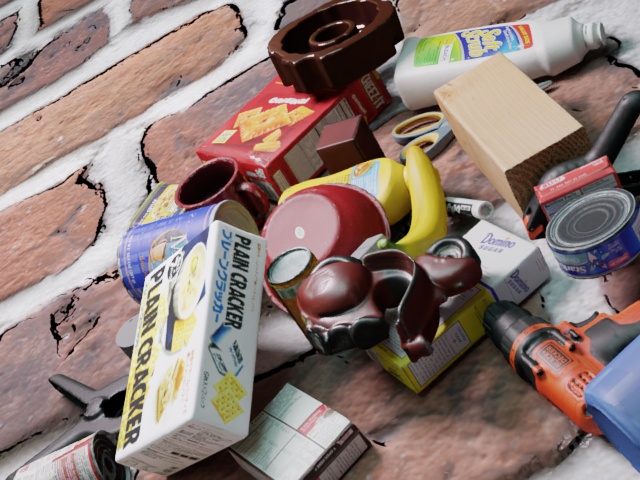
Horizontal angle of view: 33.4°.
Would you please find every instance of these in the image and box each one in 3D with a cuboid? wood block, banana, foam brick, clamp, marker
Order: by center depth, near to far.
[{"bbox_3d":[0.261,-0.064,1.008,0.171,0.120,0.039,-29,25,13],"label":"clamp"},{"bbox_3d":[0.104,-0.028,1.097,0.037,0.069,0.197,-25,24,26],"label":"banana"},{"bbox_3d":[0.147,-0.035,1.122,0.020,0.020,0.121,-41,16,-10],"label":"marker"},{"bbox_3d":[0.208,-0.106,1.127,0.091,0.090,0.206,-31,33,3],"label":"wood block"},{"bbox_3d":[-0.246,0.201,1.167,0.210,0.036,0.164,-12,39,28],"label":"clamp"},{"bbox_3d":[0.040,-0.100,1.271,0.051,0.078,0.053,-15,36,27],"label":"foam brick"}]

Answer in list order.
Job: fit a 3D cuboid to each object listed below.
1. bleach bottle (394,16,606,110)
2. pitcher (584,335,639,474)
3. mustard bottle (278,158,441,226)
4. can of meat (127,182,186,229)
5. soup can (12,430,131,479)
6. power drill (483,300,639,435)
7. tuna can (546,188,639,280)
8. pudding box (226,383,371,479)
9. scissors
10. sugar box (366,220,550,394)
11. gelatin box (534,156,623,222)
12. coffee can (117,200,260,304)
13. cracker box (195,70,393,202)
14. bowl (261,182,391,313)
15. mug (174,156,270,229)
[{"bbox_3d":[0.219,-0.226,1.294,0.251,0.068,0.102,-9,41,28],"label":"bleach bottle"},{"bbox_3d":[0.323,0.083,0.773,0.243,0.145,0.149,-40,22,-3],"label":"pitcher"},{"bbox_3d":[0.046,-0.046,1.214,0.192,0.058,0.096,-18,38,23],"label":"mustard bottle"},{"bbox_3d":[-0.188,-0.029,1.392,0.084,0.057,0.102,1,47,39],"label":"can of meat"},{"bbox_3d":[-0.254,0.246,1.091,0.102,0.068,0.068,-26,34,12],"label":"soup can"},{"bbox_3d":[0.247,0.063,0.913,0.187,0.057,0.185,-38,34,-3],"label":"power drill"},{"bbox_3d":[0.241,-0.007,0.929,0.086,0.033,0.086,-28,26,15],"label":"tuna can"},{"bbox_3d":[-0.022,0.191,0.992,0.090,0.039,0.114,-46,33,-17],"label":"pudding box"},{"bbox_3d":[0.173,-0.135,1.259,0.202,0.016,0.096,-11,41,31],"label":"scissors"},{"bbox_3d":[0.127,0.061,1.025,0.176,0.048,0.093,-37,31,-12],"label":"sugar box"},{"bbox_3d":[0.249,-0.026,0.990,0.073,0.089,0.030,-25,33,13],"label":"gelatin box"},{"bbox_3d":[-0.153,0.018,1.262,0.140,0.102,0.102,-14,38,28],"label":"coffee can"},{"bbox_3d":[-0.036,-0.152,1.404,0.213,0.072,0.164,-46,36,-20],"label":"cracker box"},{"bbox_3d":[-0.008,0.001,1.149,0.162,0.055,0.162,-12,63,24],"label":"bowl"},{"bbox_3d":[-0.112,-0.046,1.325,0.117,0.081,0.093,-7,42,34],"label":"mug"}]
